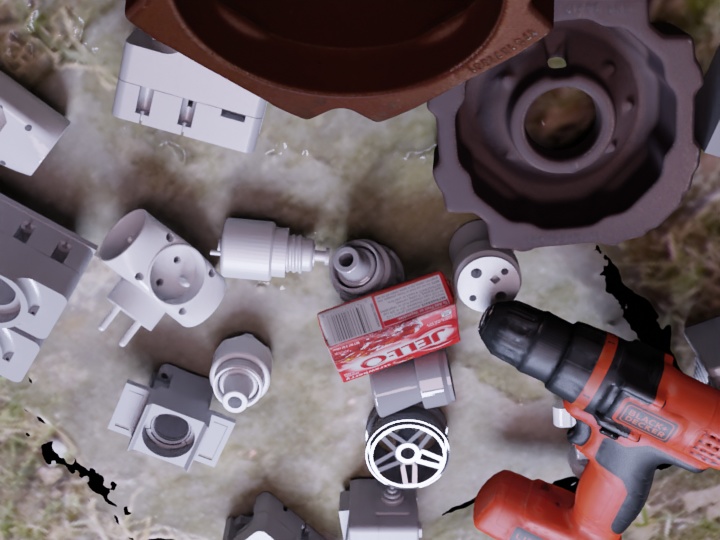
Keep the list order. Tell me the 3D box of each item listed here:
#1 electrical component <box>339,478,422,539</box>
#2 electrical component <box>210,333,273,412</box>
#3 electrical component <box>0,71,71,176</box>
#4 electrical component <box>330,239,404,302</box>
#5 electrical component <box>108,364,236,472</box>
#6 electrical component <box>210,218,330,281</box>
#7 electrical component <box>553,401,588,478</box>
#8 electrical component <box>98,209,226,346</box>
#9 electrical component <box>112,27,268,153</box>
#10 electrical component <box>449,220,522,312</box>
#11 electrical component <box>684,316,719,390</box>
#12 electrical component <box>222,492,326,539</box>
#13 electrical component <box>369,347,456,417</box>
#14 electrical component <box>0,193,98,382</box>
[{"bbox_3d":[0.015,0.202,0.816,0.061,0.061,0.096,0,116,1],"label":"electrical component"},{"bbox_3d":[-0.084,0.076,0.754,0.043,0.062,0.043,0,116,1],"label":"electrical component"},{"bbox_3d":[-0.238,-0.088,0.686,0.077,0.043,0.079,37,120,-17],"label":"electrical component"},{"bbox_3d":[0.000,0.000,0.712,0.048,0.062,0.048,-4,76,16],"label":"electrical component"},{"bbox_3d":[-0.132,0.103,0.767,0.081,0.063,0.042,23,113,-11],"label":"electrical component"},{"bbox_3d":[-0.060,-0.012,0.723,0.078,0.040,0.040,5,116,-2],"label":"electrical component"},{"bbox_3d":[0.175,0.121,0.784,0.066,0.048,0.055,-5,109,3],"label":"electrical component"},{"bbox_3d":[-0.141,0.014,0.714,0.077,0.044,0.079,44,76,-33],"label":"electrical component"},{"bbox_3d":[-0.101,-0.117,0.666,0.089,0.050,0.055,15,116,-7],"label":"electrical component"},{"bbox_3d":[0.083,-0.003,0.718,0.045,0.055,0.045,0,116,1],"label":"electrical component"},{"bbox_3d":[0.275,0.059,0.723,0.100,0.099,0.048,-21,101,11],"label":"electrical component"},{"bbox_3d":[-0.061,0.227,0.832,0.050,0.055,0.089,-40,109,18],"label":"electrical component"},{"bbox_3d":[0.037,0.078,0.763,0.055,0.045,0.045,-11,116,6],"label":"electrical component"},{"bbox_3d":[-0.283,-0.010,0.699,0.186,0.060,0.105,30,131,-13],"label":"electrical component"}]
